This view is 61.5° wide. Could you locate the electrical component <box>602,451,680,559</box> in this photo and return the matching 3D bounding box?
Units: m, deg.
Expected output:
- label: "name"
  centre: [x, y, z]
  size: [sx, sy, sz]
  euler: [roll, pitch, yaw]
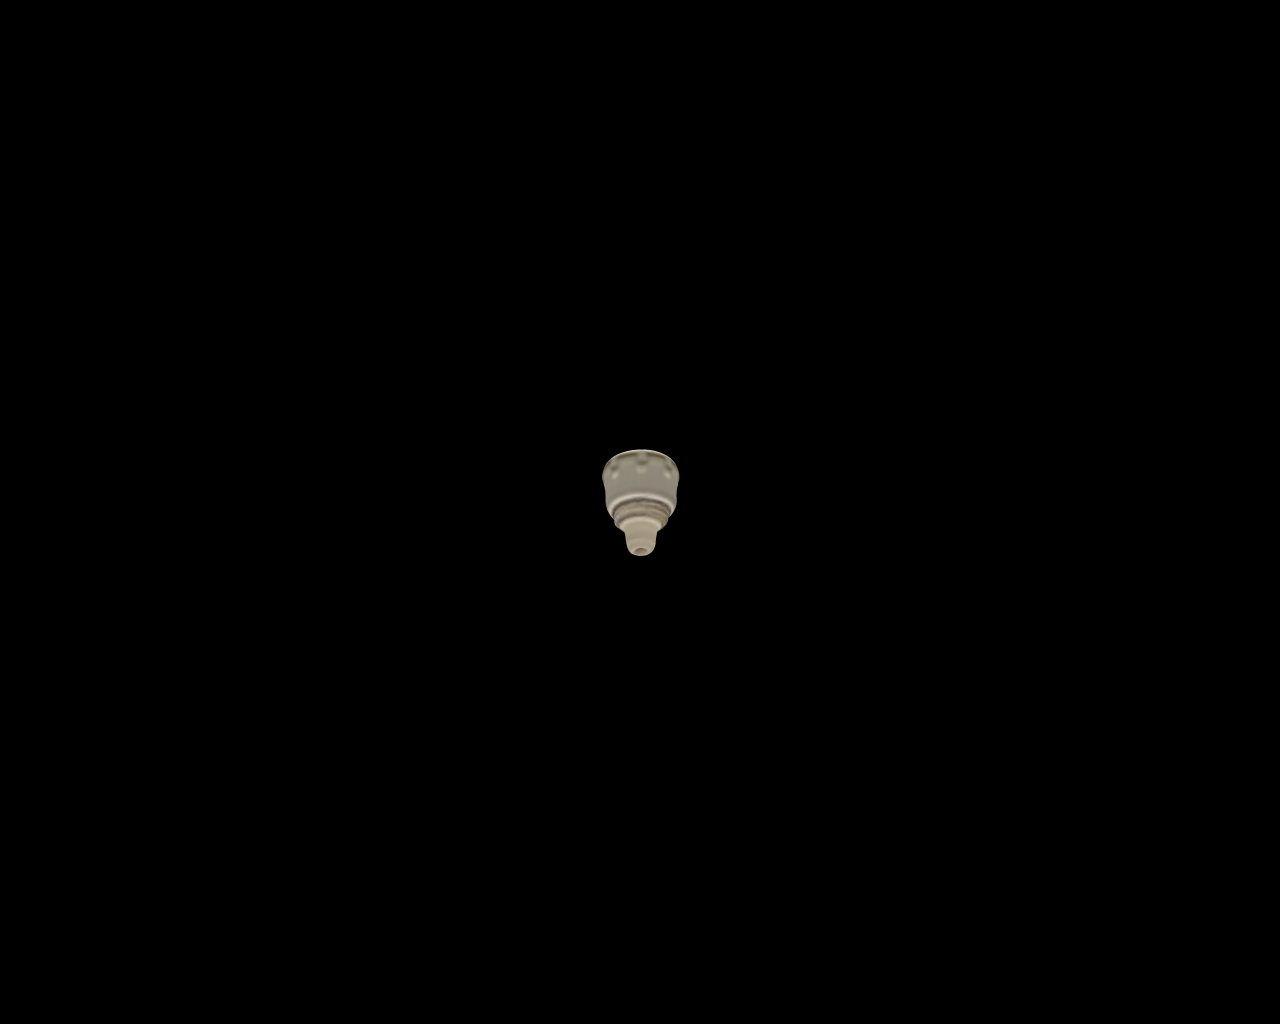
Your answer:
- label: "electrical component"
  centre: [0.001, -0.003, 0.650]
  size: [0.048, 0.062, 0.048]
  euler: [0, -28, 0]
